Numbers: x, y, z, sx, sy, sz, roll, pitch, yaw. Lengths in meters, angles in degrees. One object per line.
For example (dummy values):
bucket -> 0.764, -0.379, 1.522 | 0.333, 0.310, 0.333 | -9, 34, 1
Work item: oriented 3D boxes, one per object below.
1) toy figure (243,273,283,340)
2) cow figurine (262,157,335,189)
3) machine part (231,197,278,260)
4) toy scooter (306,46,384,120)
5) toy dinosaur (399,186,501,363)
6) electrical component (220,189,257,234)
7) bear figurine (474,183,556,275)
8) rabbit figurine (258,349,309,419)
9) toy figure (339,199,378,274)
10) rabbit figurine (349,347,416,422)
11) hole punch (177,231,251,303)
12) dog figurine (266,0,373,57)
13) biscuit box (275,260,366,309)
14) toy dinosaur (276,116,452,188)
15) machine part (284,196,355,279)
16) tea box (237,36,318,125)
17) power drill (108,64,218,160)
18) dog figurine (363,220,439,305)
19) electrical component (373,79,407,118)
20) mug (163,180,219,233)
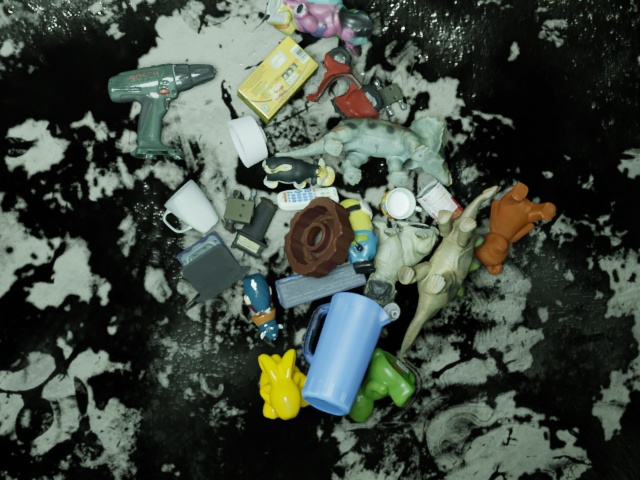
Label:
toy figure -> -0.131, 0.153, 1.222 | 0.064, 0.058, 0.154 | -16, 99, -1
cow figurine -> -0.044, -0.155, 1.205 | 0.167, 0.098, 0.068 | 1, 86, -8
machine part -> -0.142, -0.030, 1.225 | 0.084, 0.039, 0.139 | 25, 90, 0
toy scooter -> 0.049, -0.331, 1.224 | 0.135, 0.075, 0.183 | -38, 104, 8
toy dinosaur -> 0.275, 0.085, 1.209 | 0.105, 0.198, 0.471 | 39, 103, 35
electrical component -> -0.184, -0.065, 1.202 | 0.078, 0.045, 0.102 | 5, 74, -1
bear figurine -> 0.438, -0.020, 1.267 | 0.120, 0.132, 0.196 | 36, 80, -3
rabbit figurine -> -0.074, 0.321, 1.177 | 0.122, 0.173, 0.162 | -7, 97, -4
toy figure -> 0.082, -0.012, 1.205 | 0.089, 0.082, 0.180 | 4, 61, -14
rabbit figurine -> 0.115, 0.343, 1.237 | 0.159, 0.121, 0.170 | 41, 101, -4
hole punch -> -0.244, 0.056, 1.197 | 0.142, 0.092, 0.115 | -35, 127, -8
dog figurine -> 0.012, -0.491, 1.207 | 0.219, 0.192, 0.108 | 16, 86, -43
biscuit box -> 0.000, 0.098, 1.237 | 0.203, 0.059, 0.062 | -16, 95, -8
toy dinosaur -> 0.117, -0.215, 1.192 | 0.405, 0.192, 0.131 | 11, 127, -3
machine part -> -0.002, -0.004, 1.180 | 0.056, 0.180, 0.179 | 25, 88, -42
tea box -> -0.096, -0.356, 1.205 | 0.098, 0.068, 0.169 | 44, 87, -7
power drill -> -0.336, -0.279, 1.167 | 0.232, 0.086, 0.207 | -2, 96, -7
dog figurine -> 0.192, 0.057, 1.256 | 0.172, 0.121, 0.190 | 2, 105, -5
electrical component -> 0.164, -0.341, 1.267 | 0.063, 0.021, 0.094 | -28, 95, -7
mug -> -0.283, -0.059, 1.182 | 0.107, 0.081, 0.109 | 45, 81, -16
